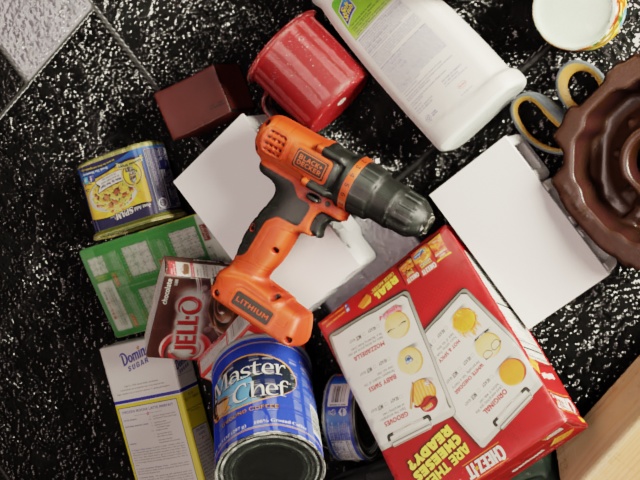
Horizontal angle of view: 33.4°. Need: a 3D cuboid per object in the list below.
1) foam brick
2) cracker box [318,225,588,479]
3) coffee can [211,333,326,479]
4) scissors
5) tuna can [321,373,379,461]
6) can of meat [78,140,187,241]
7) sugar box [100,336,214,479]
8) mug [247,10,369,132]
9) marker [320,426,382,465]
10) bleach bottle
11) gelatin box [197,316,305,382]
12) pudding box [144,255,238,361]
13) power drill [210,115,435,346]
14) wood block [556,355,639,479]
[{"bbox_3d":[-0.117,-0.140,1.083,0.078,0.051,0.053,-21,91,26],"label":"foam brick"},{"bbox_3d":[0.115,0.120,0.970,0.164,0.072,0.214,-39,59,20],"label":"cracker box"},{"bbox_3d":[-0.052,0.173,1.026,0.102,0.140,0.103,-3,125,-5],"label":"coffee can"},{"bbox_3d":[0.264,-0.082,0.942,0.202,0.016,0.096,34,106,10],"label":"scissors"},{"bbox_3d":[0.033,0.174,1.050,0.034,0.086,0.086,-6,96,23],"label":"tuna can"},{"bbox_3d":[-0.202,-0.053,1.134,0.102,0.057,0.084,-16,90,25],"label":"can of meat"},{"bbox_3d":[-0.173,0.191,1.168,0.093,0.048,0.176,-13,90,25],"label":"sugar box"},{"bbox_3d":[-0.015,-0.149,1.020,0.081,0.093,0.117,46,129,6],"label":"mug"},{"bbox_3d":[0.016,0.209,1.100,0.121,0.020,0.020,21,107,19],"label":"marker"},{"bbox_3d":[0.071,-0.205,0.984,0.103,0.068,0.251,-43,78,24],"label":"bleach bottle"},{"bbox_3d":[-0.071,0.117,1.097,0.089,0.073,0.030,-47,34,24],"label":"gelatin box"},{"bbox_3d":[-0.126,0.072,1.092,0.090,0.039,0.114,5,123,-18],"label":"pudding box"},{"bbox_3d":[-0.006,0.001,0.987,0.185,0.057,0.188,32,105,19],"label":"power drill"},{"bbox_3d":[0.303,0.152,0.910,0.091,0.090,0.206,33,112,-5],"label":"wood block"}]
